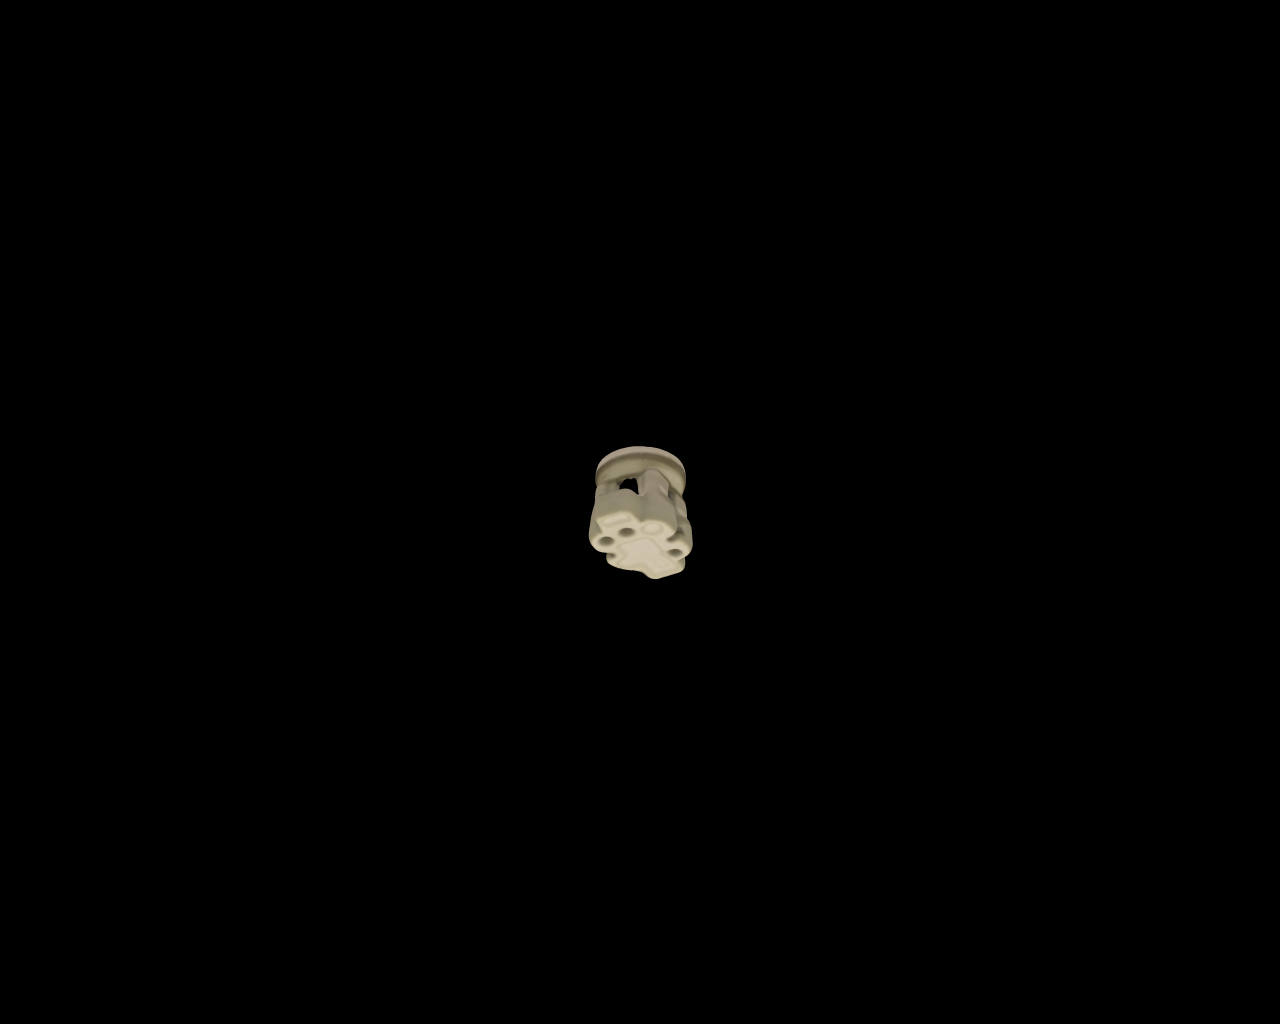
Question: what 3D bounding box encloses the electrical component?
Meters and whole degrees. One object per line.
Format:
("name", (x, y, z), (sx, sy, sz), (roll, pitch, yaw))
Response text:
("electrical component", (0.001, -0.003, 0.650), (0.058, 0.057, 0.078), (-16, -37, 22))
